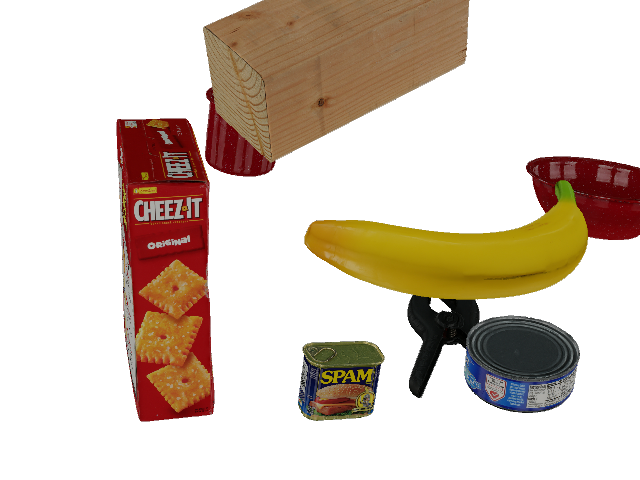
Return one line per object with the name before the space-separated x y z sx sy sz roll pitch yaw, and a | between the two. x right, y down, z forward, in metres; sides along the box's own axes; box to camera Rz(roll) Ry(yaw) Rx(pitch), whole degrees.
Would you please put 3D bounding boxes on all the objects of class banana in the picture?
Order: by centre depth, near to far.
banana | 0.087 0.005 0.604 0.197 0.037 0.070 -8 37 -32

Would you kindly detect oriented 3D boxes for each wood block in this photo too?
wood block | 0.017 -0.162 0.893 0.205 0.091 0.090 -29 51 -22

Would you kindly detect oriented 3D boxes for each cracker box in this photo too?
cracker box | -0.133 0.020 0.914 0.072 0.214 0.164 -3 25 -13

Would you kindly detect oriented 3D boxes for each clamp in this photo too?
clamp | 0.151 0.100 1.162 0.120 0.171 0.039 3 -44 -5

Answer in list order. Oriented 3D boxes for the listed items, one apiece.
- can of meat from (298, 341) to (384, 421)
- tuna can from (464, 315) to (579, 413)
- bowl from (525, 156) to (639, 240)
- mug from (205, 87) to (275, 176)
can of meat | 0.024 0.179 1.357 0.102 0.084 0.057 0 24 -18
tuna can | 0.154 0.095 0.822 0.086 0.034 0.086 1 29 -1
bowl | 0.291 -0.041 1.113 0.162 0.055 0.162 5 19 -2
mug | -0.084 -0.129 1.222 0.093 0.081 0.117 15 27 11
